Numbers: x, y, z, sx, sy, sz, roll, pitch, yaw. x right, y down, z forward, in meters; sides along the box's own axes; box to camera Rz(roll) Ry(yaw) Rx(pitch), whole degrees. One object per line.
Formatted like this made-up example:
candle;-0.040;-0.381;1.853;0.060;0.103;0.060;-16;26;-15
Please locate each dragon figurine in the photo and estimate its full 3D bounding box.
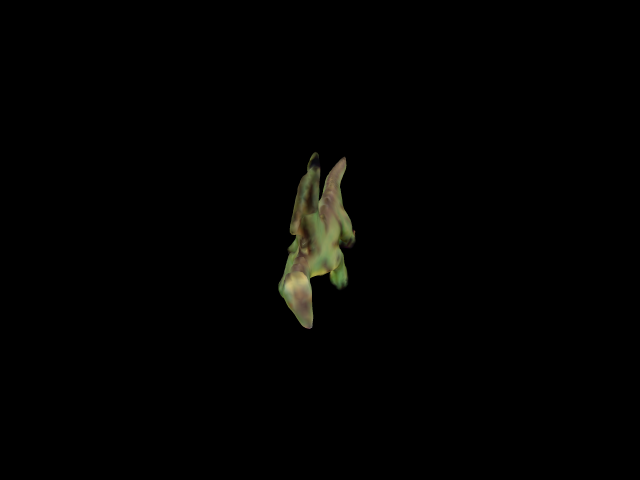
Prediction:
dragon figurine;0.003;-0.043;0.850;0.122;0.419;0.237;7;-31;4
